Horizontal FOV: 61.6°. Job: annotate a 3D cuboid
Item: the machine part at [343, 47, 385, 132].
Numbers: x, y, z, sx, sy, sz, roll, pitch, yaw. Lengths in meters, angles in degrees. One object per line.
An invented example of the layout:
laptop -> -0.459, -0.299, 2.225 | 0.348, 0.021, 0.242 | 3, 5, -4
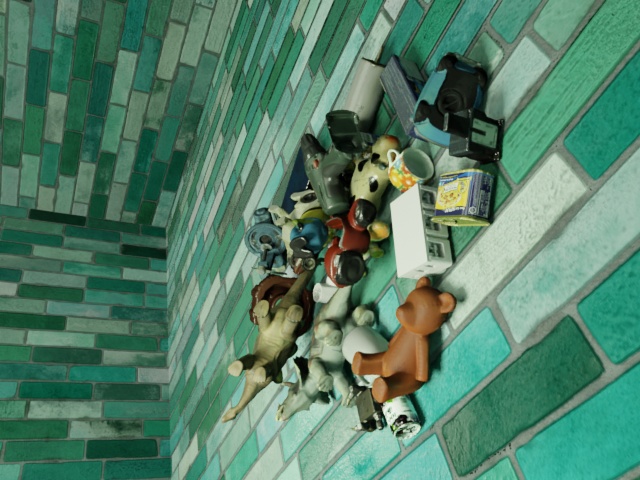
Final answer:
machine part -> 0.101, -0.324, 1.237 | 0.243, 0.079, 0.079 | -69, 28, 22

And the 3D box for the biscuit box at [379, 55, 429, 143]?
biscuit box -> 0.181, -0.284, 1.075 | 0.062, 0.059, 0.203 | -55, 35, 40

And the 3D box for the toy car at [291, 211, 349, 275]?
toy car -> -0.003, -0.004, 1.291 | 0.202, 0.053, 0.089 | -50, 24, -8

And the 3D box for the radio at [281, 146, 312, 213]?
radio -> -0.038, -0.129, 1.475 | 0.131, 0.073, 0.229 | 55, 132, 55

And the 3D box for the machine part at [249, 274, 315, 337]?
machine part -> -0.099, 0.173, 1.394 | 0.056, 0.179, 0.179 | -178, 96, -68

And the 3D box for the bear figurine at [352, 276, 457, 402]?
bear figurine -> 0.148, 0.165, 0.923 | 0.120, 0.132, 0.195 | 44, 128, 56

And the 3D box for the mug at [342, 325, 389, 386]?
mug -> 0.101, 0.237, 1.055 | 0.107, 0.081, 0.109 | 30, 110, 57

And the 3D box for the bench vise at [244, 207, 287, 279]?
bench vise -> -0.148, 0.037, 1.523 | 0.241, 0.129, 0.223 | -88, -2, -55

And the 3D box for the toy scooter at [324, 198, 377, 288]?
toy scooter -> 0.048, 0.002, 1.090 | 0.135, 0.075, 0.183 | 13, 87, 60

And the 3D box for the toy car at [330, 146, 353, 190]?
toy car -> 0.056, -0.158, 1.306 | 0.073, 0.056, 0.202 | 114, 153, -42

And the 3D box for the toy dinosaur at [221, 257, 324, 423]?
toy dinosaur -> -0.094, 0.209, 1.242 | 0.471, 0.105, 0.198 | -59, -15, -23

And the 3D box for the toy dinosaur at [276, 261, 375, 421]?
toy dinosaur -> 0.023, 0.223, 1.189 | 0.192, 0.131, 0.404 | 28, 101, 63

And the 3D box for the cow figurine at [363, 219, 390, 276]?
cow figurine -> 0.095, -0.001, 1.160 | 0.167, 0.068, 0.098 | -55, 30, 42

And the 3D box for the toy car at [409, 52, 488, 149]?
toy car -> 0.218, -0.237, 0.939 | 0.103, 0.109, 0.161 | -173, 100, -83

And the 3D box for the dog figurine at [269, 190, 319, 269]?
dog figurine -> -0.027, -0.020, 1.400 | 0.121, 0.172, 0.190 | -104, -9, -55

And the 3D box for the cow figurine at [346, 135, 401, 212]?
cow figurine -> 0.116, -0.132, 1.134 | 0.127, 0.085, 0.194 | -116, 39, -48

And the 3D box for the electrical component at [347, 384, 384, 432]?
electrical component -> 0.090, 0.338, 1.080 | 0.078, 0.045, 0.102 | 127, 143, -48

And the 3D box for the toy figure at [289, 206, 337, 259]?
toy figure -> -0.019, -0.022, 1.175 | 0.180, 0.089, 0.082 | -51, -30, -55

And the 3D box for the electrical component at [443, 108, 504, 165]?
electrical component -> 0.234, -0.168, 0.856 | 0.048, 0.119, 0.074 | -4, 81, 64

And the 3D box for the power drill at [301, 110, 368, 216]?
power drill -> 0.019, -0.183, 1.144 | 0.207, 0.086, 0.232 | -51, 50, 54
